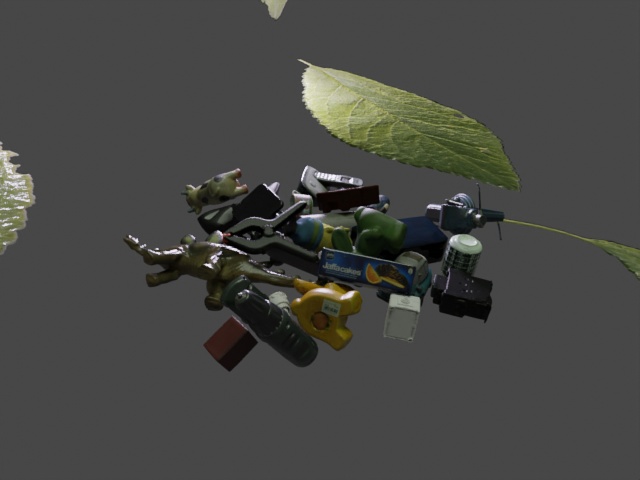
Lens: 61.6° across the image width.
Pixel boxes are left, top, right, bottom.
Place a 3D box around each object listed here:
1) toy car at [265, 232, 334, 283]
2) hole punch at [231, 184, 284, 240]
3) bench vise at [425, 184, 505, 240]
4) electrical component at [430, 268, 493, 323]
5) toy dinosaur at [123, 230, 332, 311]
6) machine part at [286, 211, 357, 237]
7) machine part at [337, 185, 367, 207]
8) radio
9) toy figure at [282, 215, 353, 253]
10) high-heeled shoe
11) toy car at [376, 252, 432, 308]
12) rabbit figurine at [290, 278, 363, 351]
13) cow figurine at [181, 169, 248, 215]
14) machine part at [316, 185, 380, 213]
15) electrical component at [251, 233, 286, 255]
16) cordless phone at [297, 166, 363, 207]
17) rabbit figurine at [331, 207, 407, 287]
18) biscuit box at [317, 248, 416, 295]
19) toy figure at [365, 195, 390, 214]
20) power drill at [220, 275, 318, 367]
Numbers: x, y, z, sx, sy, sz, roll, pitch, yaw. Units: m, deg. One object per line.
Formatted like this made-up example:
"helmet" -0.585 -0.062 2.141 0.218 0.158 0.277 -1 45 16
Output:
"toy car" -0.045 0.040 1.253 0.202 0.089 0.053 21 53 24
"hole punch" -0.141 -0.057 1.328 0.116 0.092 0.142 -40 55 -5
"bench vise" 0.411 -0.067 1.453 0.240 0.128 0.224 1 -4 -25
"electrical component" 0.321 0.122 1.222 0.134 0.058 0.115 13 30 10
"toy dinosaur" -0.215 0.058 1.190 0.472 0.105 0.198 18 29 10
"machine part" 0.029 -0.030 1.400 0.243 0.079 0.079 -7 34 -20
"machine part" 0.118 -0.136 1.628 0.084 0.039 0.139 -7 31 -31
"radio" 0.202 0.009 1.372 0.230 0.073 0.131 -9 36 -21
"toy figure" -0.005 -0.003 1.306 0.180 0.089 0.082 16 -1 -27
"high-heeled shoe" -0.210 -0.090 1.423 0.145 0.086 0.249 26 50 0
"toy car" 0.204 0.080 1.227 0.109 0.102 0.161 24 37 24
"rabbit figurine" 0.017 0.139 1.114 0.163 0.121 0.173 8 16 21
"cow figurine" -0.290 -0.125 1.444 0.127 0.085 0.195 -21 6 -32
"machine part" 0.076 -0.112 1.458 0.179 0.056 0.179 -8 6 1
"electrical component" -0.132 0.001 1.348 0.102 0.045 0.078 -13 37 -28
"cordless phone" 0.032 -0.149 1.573 0.184 0.088 0.147 5 31 5
"rabbit figurine" 0.099 0.017 1.214 0.159 0.170 0.121 29 -7 2
"biscuit box" 0.098 0.068 1.140 0.203 0.063 0.059 11 -12 7
"toy figure" 0.151 -0.077 1.517 0.058 0.064 0.154 49 42 -5
"power drill" -0.109 0.135 1.002 0.086 0.231 0.207 -52 34 -14
